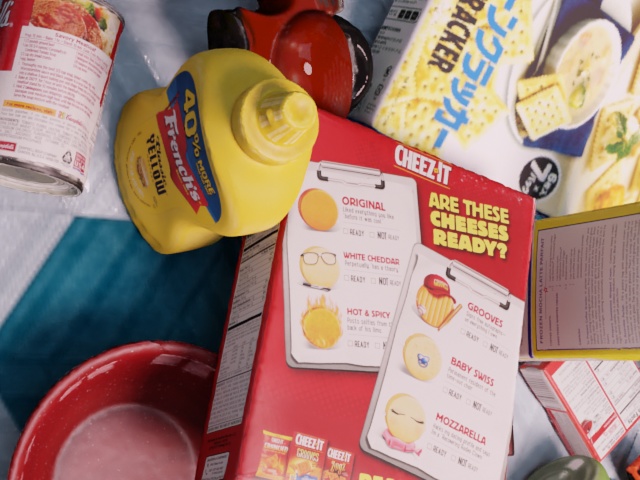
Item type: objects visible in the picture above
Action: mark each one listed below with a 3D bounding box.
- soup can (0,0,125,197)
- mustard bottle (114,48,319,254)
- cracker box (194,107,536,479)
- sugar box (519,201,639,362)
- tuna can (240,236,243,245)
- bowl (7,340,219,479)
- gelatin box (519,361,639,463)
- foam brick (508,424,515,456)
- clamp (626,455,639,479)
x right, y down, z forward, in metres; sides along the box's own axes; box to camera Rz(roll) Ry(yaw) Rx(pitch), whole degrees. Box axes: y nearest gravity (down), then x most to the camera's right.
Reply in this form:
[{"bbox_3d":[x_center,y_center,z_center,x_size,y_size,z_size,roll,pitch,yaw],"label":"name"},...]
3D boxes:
[{"bbox_3d":[-0.151,-0.081,0.586,0.068,0.069,0.102,16,78,-25],"label":"soup can"},{"bbox_3d":[-0.053,-0.048,0.563,0.058,0.192,0.096,-11,89,-28],"label":"mustard bottle"},{"bbox_3d":[0.030,0.054,0.607,0.164,0.072,0.213,20,66,-23],"label":"cracker box"},{"bbox_3d":[0.165,0.031,0.677,0.048,0.176,0.093,6,82,-25],"label":"sugar box"},{"bbox_3d":[-0.004,0.001,0.672,0.086,0.034,0.086,2,85,-26],"label":"tuna can"},{"bbox_3d":[-0.099,0.137,0.594,0.161,0.055,0.162,3,82,-28],"label":"bowl"},{"bbox_3d":[0.192,0.104,0.765,0.073,0.030,0.089,-40,107,-26],"label":"gelatin box"},{"bbox_3d":[0.091,0.102,0.701,0.051,0.053,0.078,4,81,-27],"label":"foam brick"},{"bbox_3d":[0.278,0.227,0.772,0.039,0.120,0.171,-32,77,-34],"label":"clamp"}]
